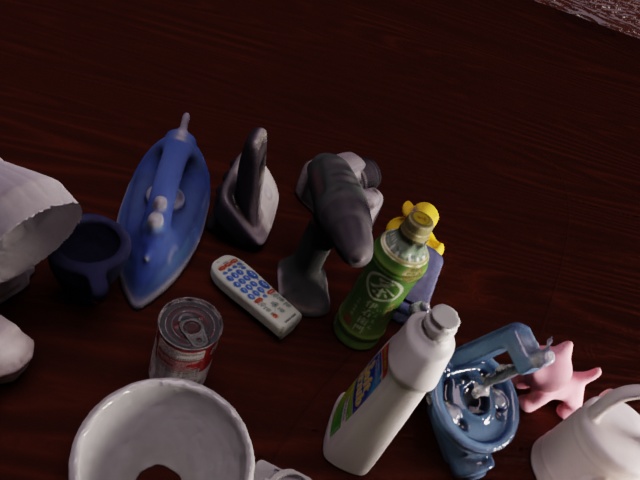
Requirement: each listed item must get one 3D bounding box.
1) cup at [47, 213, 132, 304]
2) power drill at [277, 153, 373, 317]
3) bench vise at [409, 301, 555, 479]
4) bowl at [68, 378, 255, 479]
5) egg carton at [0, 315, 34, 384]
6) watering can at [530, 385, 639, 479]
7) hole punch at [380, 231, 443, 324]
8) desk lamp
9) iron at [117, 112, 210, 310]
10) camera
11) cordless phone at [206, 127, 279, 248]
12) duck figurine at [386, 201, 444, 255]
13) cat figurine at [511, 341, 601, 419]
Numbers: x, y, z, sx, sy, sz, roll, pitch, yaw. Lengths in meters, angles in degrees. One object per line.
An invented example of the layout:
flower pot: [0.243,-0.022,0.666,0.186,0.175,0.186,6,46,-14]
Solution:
cup: [-0.267,0.040,0.667,0.092,0.095,0.117,-7,50,-31]
power drill: [0.007,0.003,0.750,0.076,0.208,0.229,9,44,-17]
bench vise: [0.163,0.147,0.667,0.122,0.219,0.207,-22,59,-39]
bowl: [-0.152,0.222,0.549,0.168,0.074,0.167,14,43,-12]
egg carton: [-0.372,0.107,0.567,0.150,0.069,0.107,29,42,5]
watering can: [0.346,0.243,0.675,0.101,0.194,0.173,15,42,-10]
hole punch: [0.118,0.056,0.837,0.108,0.091,0.101,23,41,-2]
desk lamp: [-0.357,-0.019,0.595,0.203,0.213,0.118,35,43,12]
iron: [-0.204,-0.049,0.754,0.119,0.141,0.258,13,43,-13]
camera: [0.056,-0.090,0.951,0.143,0.101,0.137,43,45,20]
cordless phone: [-0.092,-0.095,0.822,0.094,0.185,0.147,17,42,-8]
duck figurine: [0.166,-0.020,0.942,0.104,0.086,0.078,42,44,19]
cat figurine: [0.321,0.184,0.781,0.128,0.117,0.067,11,43,-15]
